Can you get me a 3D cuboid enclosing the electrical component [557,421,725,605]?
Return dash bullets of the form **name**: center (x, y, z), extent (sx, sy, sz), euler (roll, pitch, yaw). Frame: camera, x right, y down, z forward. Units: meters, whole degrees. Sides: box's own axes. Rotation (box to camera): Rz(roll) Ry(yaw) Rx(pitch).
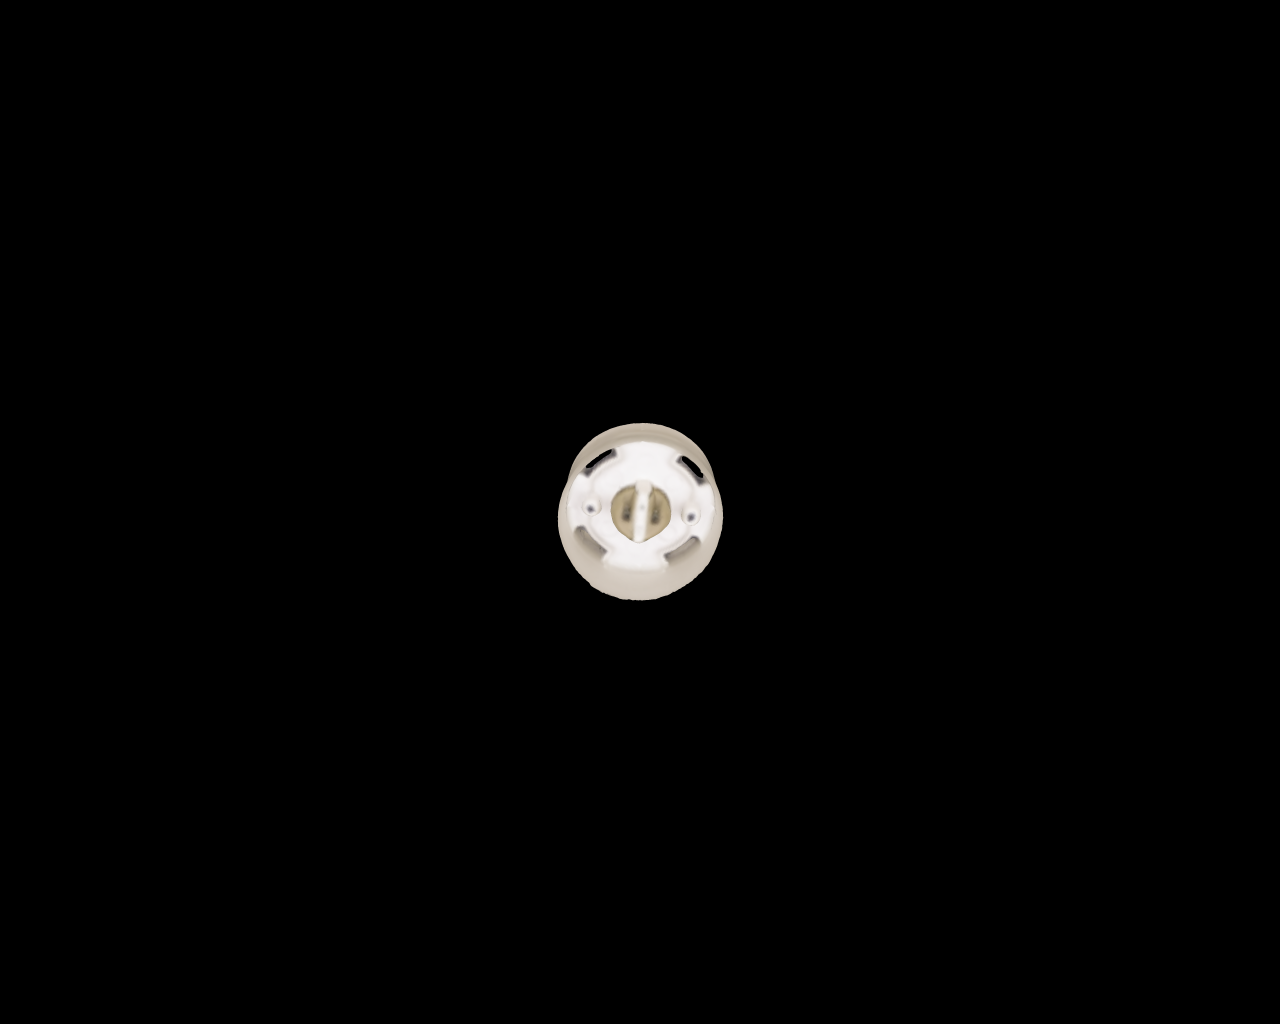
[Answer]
- **electrical component**: center (0.001, -0.003, 0.650), extent (0.099, 0.099, 0.064), euler (0, 31, 0)
